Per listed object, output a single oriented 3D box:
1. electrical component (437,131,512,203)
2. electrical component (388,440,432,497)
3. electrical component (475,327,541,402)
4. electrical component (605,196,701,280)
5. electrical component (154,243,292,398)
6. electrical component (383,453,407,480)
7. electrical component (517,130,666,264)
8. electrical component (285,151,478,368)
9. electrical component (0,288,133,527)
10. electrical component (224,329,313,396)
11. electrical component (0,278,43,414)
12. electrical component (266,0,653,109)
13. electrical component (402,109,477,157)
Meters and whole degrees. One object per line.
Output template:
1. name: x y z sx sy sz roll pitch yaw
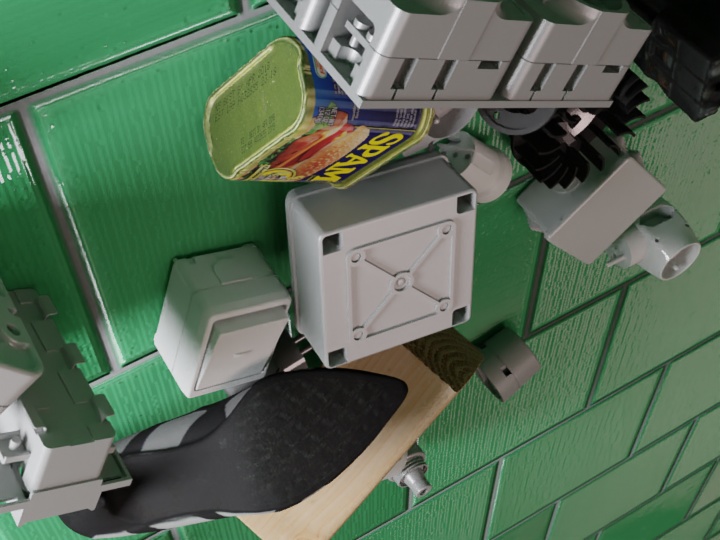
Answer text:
1. electrical component: 0.077 -0.072 0.743 0.040 0.040 0.046 -47 141 16
2. electrical component: 0.045 0.187 1.025 0.048 0.062 0.048 -25 146 -18
3. electrical component: 0.132 0.086 0.988 0.047 0.055 0.055 -38 149 -5
4. electrical component: 0.236 -0.026 0.921 0.079 0.077 0.043 -24 146 -19
5. electrical component: -0.091 0.040 0.703 0.062 0.061 0.096 -13 141 -34
6. electrical component: 0.015 0.153 0.970 0.079 0.043 0.077 -49 147 19
7. electrical component: 0.182 -0.060 0.852 0.099 0.048 0.100 -46 147 15
8. electrical component: 0.014 -0.007 0.675 0.109 0.056 0.108 -17 131 -19
9. electrical component: -0.183 0.070 0.594 0.079 0.121 0.063 -5 134 -41
10. electrical component: -0.064 0.067 0.780 0.079 0.043 0.077 -31 148 -11
11. electrical component: -0.211 0.035 0.544 0.059 0.095 0.054 -43 148 9
12. electrical component: 0.056 -0.141 0.568 0.186 0.105 0.060 -7 138 -39
13. electrical component: 0.037 -0.116 0.640 0.077 0.044 0.079 -39 150 4
